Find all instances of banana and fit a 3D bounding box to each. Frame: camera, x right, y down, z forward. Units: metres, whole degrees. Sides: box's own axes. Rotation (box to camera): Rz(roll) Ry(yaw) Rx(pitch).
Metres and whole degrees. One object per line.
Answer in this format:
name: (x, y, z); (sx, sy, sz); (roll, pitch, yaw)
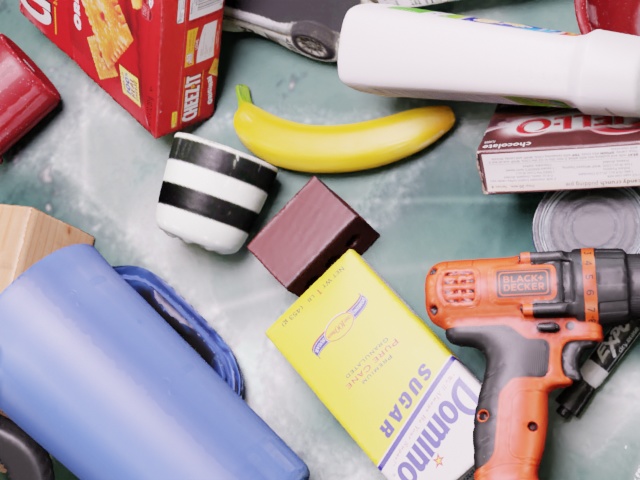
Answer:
banana: (0.006, -0.085, 0.838); (0.198, 0.037, 0.069); (11, 81, 25)

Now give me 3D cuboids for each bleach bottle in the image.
bleach bottle: (0.138, -0.120, 0.732); (0.251, 0.102, 0.068); (14, 102, 36)

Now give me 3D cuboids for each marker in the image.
marker: (0.199, 0.070, 0.720); (0.020, 0.020, 0.121); (37, 91, 27)

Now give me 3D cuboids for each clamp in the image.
clamp: (-0.231, 0.210, 0.786); (0.164, 0.036, 0.210); (-36, 97, 9)

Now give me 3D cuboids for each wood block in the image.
wood block: (-0.267, 0.080, 0.873); (0.091, 0.090, 0.206); (5, 77, 25)

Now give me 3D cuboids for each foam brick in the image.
foam brick: (-0.005, 0.001, 0.808); (0.078, 0.053, 0.051); (-46, 63, 4)

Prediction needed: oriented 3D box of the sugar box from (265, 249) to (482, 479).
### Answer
sugar box: (0.050, 0.100, 0.759); (0.093, 0.048, 0.176); (-45, 62, 4)

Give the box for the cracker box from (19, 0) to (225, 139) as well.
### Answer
cracker box: (-0.170, -0.211, 0.881); (0.072, 0.164, 0.214); (-29, 57, -34)

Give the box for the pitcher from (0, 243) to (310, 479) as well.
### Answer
pitcher: (-0.122, 0.121, 0.767); (0.243, 0.145, 0.149); (40, 83, 12)

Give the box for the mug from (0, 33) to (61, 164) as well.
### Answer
mug: (-0.289, -0.132, 0.957); (0.081, 0.093, 0.117); (-41, 27, 0)

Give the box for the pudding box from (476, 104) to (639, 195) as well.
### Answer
pudding box: (0.172, -0.069, 0.737); (0.114, 0.090, 0.039); (-4, 118, 23)

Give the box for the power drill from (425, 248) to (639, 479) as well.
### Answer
power drill: (0.159, 0.096, 0.671); (0.185, 0.057, 0.187); (-4, 71, 15)

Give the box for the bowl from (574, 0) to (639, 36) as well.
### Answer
bowl: (0.263, -0.166, 0.745); (0.162, 0.055, 0.162); (-7, 72, 21)

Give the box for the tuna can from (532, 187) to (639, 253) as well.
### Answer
tuna can: (0.191, -0.005, 0.739); (0.086, 0.033, 0.086); (-7, 71, 20)
